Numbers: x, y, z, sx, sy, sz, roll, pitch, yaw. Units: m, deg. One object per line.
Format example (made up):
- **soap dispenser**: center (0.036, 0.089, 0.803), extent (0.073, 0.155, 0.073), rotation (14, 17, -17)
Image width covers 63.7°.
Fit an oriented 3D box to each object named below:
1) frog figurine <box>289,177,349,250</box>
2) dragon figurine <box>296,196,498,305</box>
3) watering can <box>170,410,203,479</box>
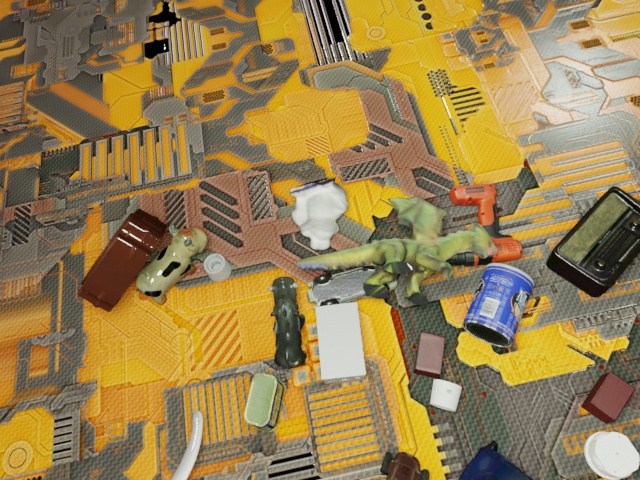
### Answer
- **frog figurine**: center (0.004, -0.061, 1.215), extent (0.138, 0.123, 0.158), rotation (-17, 99, -11)
- **dragon figurine**: center (0.173, 0.000, 1.110), extent (0.411, 0.119, 0.249), rotation (10, 48, 11)
- **watering can**: center (-0.261, 0.514, 0.932), extent (0.224, 0.102, 0.354), rotation (-20, 63, -3)
